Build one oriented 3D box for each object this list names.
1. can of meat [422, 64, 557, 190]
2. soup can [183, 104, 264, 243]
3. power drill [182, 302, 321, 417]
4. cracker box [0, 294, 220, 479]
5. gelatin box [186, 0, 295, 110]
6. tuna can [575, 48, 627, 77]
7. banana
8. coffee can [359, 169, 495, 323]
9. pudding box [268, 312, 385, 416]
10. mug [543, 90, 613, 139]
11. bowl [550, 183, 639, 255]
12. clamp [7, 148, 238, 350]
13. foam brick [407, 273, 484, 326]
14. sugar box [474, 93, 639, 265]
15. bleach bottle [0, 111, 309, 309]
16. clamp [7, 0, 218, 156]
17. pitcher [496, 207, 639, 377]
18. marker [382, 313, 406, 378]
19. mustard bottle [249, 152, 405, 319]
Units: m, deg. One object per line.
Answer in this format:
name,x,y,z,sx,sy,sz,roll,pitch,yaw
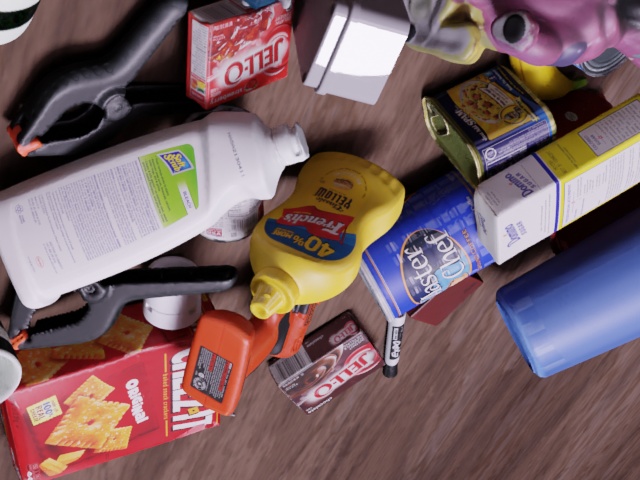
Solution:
can of meat,0.155,-0.106,0.976,0.084,0.102,0.057,-27,141,-7
soup can,-0.082,-0.055,0.908,0.068,0.068,0.102,-17,141,-16
power drill,-0.049,0.065,1.002,0.187,0.057,0.185,-40,151,-54
cracker box,-0.204,0.147,1.050,0.213,0.072,0.164,-15,140,-20
gelatin box,-0.060,-0.149,0.820,0.089,0.030,0.073,-28,141,-37
tuna can,0.254,-0.192,0.956,0.086,0.034,0.086,-24,138,-25
banana,0.199,-0.185,0.973,0.069,0.037,0.197,-49,146,-12
coffee can,0.104,0.004,1.063,0.140,0.103,0.102,-30,142,-1
pudding box,0.009,0.141,1.206,0.113,0.039,0.090,-32,142,3
mug,0.259,-0.102,1.068,0.117,0.093,0.081,-48,145,-29
bowl,0.311,-0.050,1.174,0.162,0.055,0.162,-18,140,-15
clamp,-0.187,0.037,0.931,0.164,0.036,0.210,40,112,-20
foam brick,0.128,0.047,1.169,0.078,0.051,0.052,-45,141,19
sugar box,0.225,-0.055,0.973,0.176,0.048,0.093,-27,150,-6
bleach bottle,-0.127,-0.030,0.831,0.251,0.068,0.102,-18,100,12
clamp,-0.154,-0.110,0.826,0.171,0.039,0.120,-32,138,0
pitcher,0.319,0.050,1.154,0.243,0.145,0.149,-27,128,4
marker,0.086,0.123,1.252,0.020,0.020,0.121,-16,140,-17
mustard bottle,-0.006,0.001,0.921,0.191,0.096,0.058,-53,160,-41
